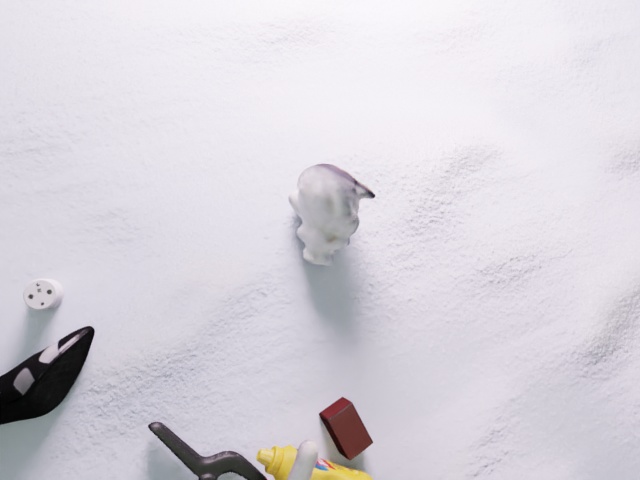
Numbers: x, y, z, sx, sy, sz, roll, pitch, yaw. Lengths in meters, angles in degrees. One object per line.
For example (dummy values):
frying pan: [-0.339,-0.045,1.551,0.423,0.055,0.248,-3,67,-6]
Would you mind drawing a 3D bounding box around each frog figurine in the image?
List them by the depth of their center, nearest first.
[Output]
frog figurine: [0.003,-0.044,0.869,0.138,0.160,0.121,28,-7,21]

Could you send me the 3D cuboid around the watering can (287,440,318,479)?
watering can: [-0.075,0.442,0.715,0.104,0.352,0.221,23,-14,4]
